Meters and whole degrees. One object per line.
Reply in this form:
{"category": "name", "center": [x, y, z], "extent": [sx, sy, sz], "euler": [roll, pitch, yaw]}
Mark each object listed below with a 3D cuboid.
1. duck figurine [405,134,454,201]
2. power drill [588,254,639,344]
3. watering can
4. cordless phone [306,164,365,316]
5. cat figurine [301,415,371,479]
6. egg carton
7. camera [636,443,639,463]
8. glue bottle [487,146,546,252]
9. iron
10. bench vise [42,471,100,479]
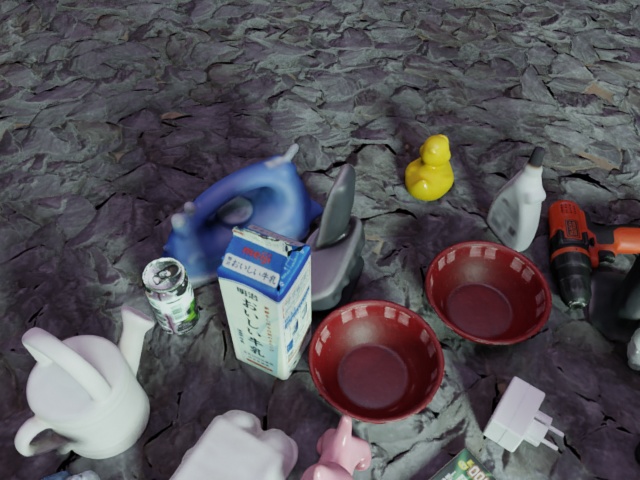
{"category": "duck figurine", "center": [0.175, -0.120, 0.894], "extent": [0.077, 0.086, 0.105], "euler": [20, 54, 15]}
{"category": "power drill", "center": [0.405, 0.023, 0.704], "extent": [0.075, 0.208, 0.230], "euler": [13, 53, 10]}
{"category": "watering can", "center": [-0.251, 0.146, 0.611], "extent": [0.101, 0.194, 0.173], "euler": [10, 52, 8]}
{"category": "cordless phone", "center": [0.007, 0.003, 0.732], "extent": [0.094, 0.185, 0.147], "euler": [13, 53, 10]}
{"category": "cat figurine", "center": [0.013, 0.243, 0.585], "extent": [0.067, 0.118, 0.128], "euler": [14, 53, 11]}
{"category": "egg carton", "center": [-0.098, 0.257, 0.604], "extent": [0.107, 0.069, 0.150], "euler": [24, 55, 18]}
{"category": "camera", "center": [0.390, 0.257, 0.587], "extent": [0.137, 0.101, 0.143], "euler": [-21, 55, -16]}
{"category": "glue bottle", "center": [0.280, -0.061, 0.793], "extent": [0.037, 0.173, 0.078], "euler": [-18, 54, -14]}
{"category": "iron", "center": [-0.123, -0.035, 0.790], "extent": [0.259, 0.141, 0.118], "euler": [-30, 57, -22]}
{"category": "bench vise", "center": [-0.321, 0.245, 0.516], "extent": [0.208, 0.220, 0.121], "euler": [-34, 59, -24]}
